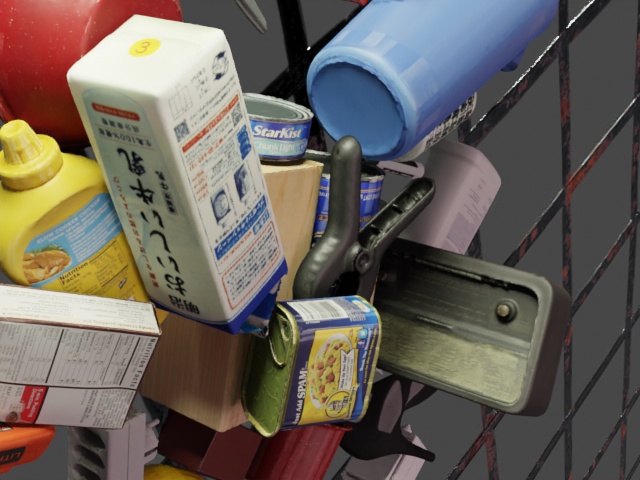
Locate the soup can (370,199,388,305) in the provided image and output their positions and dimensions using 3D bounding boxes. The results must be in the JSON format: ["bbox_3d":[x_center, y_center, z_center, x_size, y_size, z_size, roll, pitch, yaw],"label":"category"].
[{"bbox_3d":[0.025,0.011,1.002,0.068,0.069,0.102,-13,116,-54],"label":"soup can"}]

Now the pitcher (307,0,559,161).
[{"bbox_3d":[0.092,-0.182,0.916,0.242,0.149,0.145,-46,171,-36],"label":"pitcher"}]

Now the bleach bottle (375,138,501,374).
[{"bbox_3d":[0.107,0.023,1.140,0.251,0.068,0.102,-63,146,-8],"label":"bleach bottle"}]

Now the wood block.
[{"bbox_3d":[-0.071,0.033,0.847,0.090,0.091,0.206,-13,117,-55],"label":"wood block"}]

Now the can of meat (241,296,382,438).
[{"bbox_3d":[-0.005,0.092,0.806,0.083,0.058,0.102,-2,113,-33],"label":"can of meat"}]

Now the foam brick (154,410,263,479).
[{"bbox_3d":[-0.096,0.176,0.923,0.051,0.053,0.078,-64,147,-10],"label":"foam brick"}]

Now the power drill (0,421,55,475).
[{"bbox_3d":[-0.237,0.207,0.721,0.184,0.057,0.188,1,106,-56],"label":"power drill"}]

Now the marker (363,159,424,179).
[{"bbox_3d":[0.070,-0.077,1.069,0.120,0.020,0.020,8,99,-58],"label":"marker"}]

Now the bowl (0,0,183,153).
[{"bbox_3d":[-0.139,-0.130,0.693,0.161,0.055,0.162,-33,132,-46],"label":"bowl"}]

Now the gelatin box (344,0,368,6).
[{"bbox_3d":[0.041,-0.260,0.917,0.089,0.030,0.073,-56,146,-21],"label":"gelatin box"}]

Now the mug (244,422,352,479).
[{"bbox_3d":[-0.038,0.189,0.997,0.117,0.093,0.081,24,91,-27],"label":"mug"}]

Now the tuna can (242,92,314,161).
[{"bbox_3d":[-0.050,-0.088,0.820,0.085,0.086,0.034,-14,120,-53],"label":"tuna can"}]

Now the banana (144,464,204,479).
[{"bbox_3d":[-0.127,0.230,0.923,0.069,0.037,0.197,-53,146,2],"label":"banana"}]

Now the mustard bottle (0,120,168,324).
[{"bbox_3d":[-0.168,0.000,0.712,0.096,0.058,0.191,-37,137,-22],"label":"mustard bottle"}]

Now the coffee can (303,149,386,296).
[{"bbox_3d":[-0.006,0.001,0.918,0.102,0.103,0.140,-11,115,-54],"label":"coffee can"}]

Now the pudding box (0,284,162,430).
[{"bbox_3d":[-0.171,0.079,0.702,0.113,0.039,0.090,9,122,-29],"label":"pudding box"}]

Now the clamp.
[{"bbox_3d":[0.020,0.002,0.842,0.120,0.039,0.171,34,83,-41],"label":"clamp"}]

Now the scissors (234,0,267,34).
[{"bbox_3d":[-0.075,-0.232,0.770,0.201,0.016,0.096,27,84,-58],"label":"scissors"}]
